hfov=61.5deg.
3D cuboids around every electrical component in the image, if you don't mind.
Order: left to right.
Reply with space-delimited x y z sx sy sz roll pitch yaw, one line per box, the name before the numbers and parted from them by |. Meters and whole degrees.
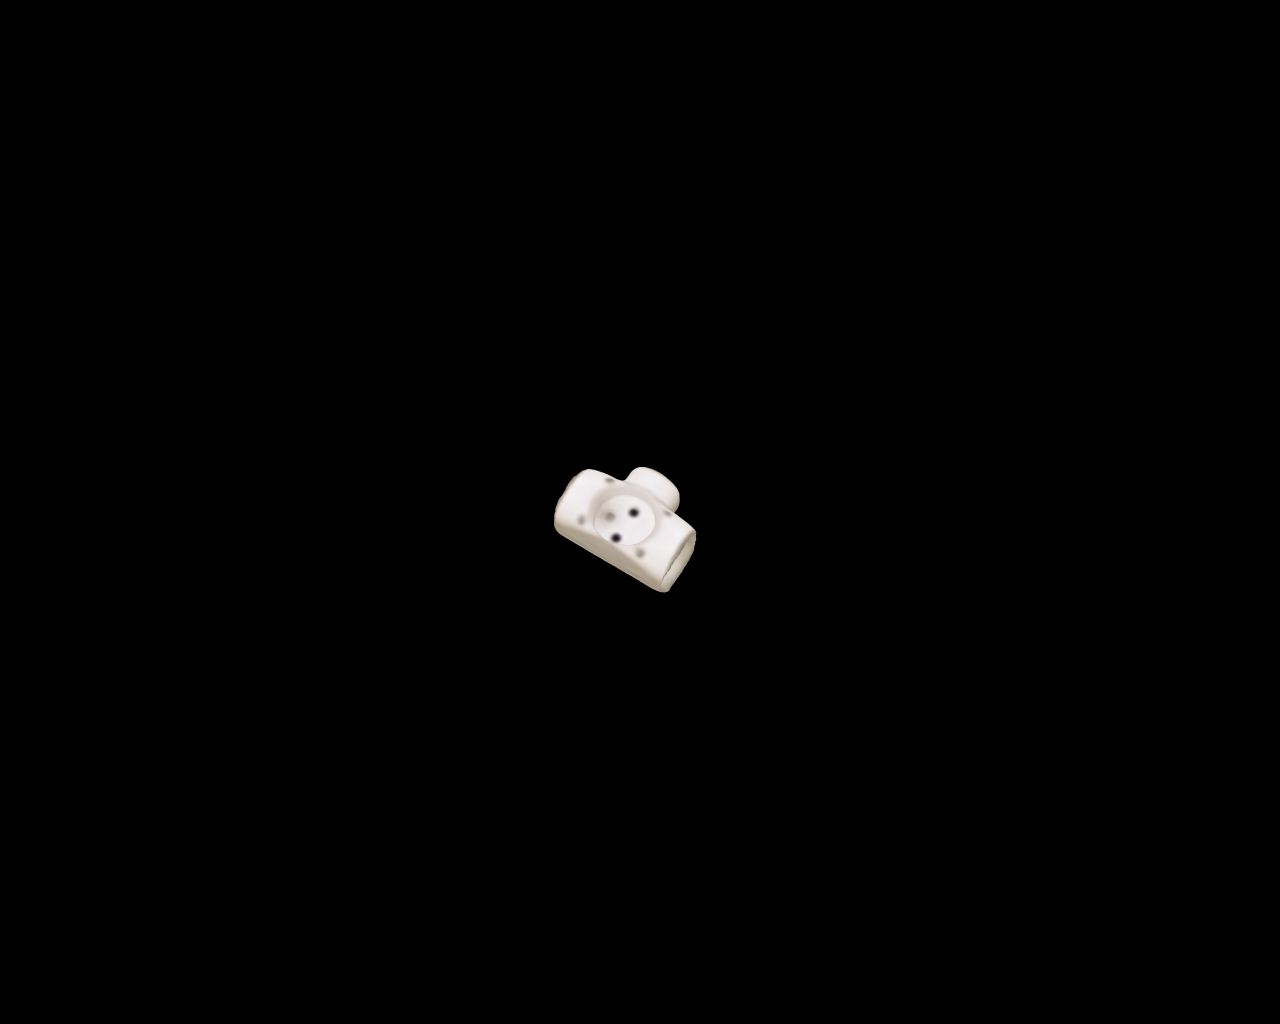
electrical component | 0.001 -0.003 0.650 0.077 0.079 0.044 30 -23 14
